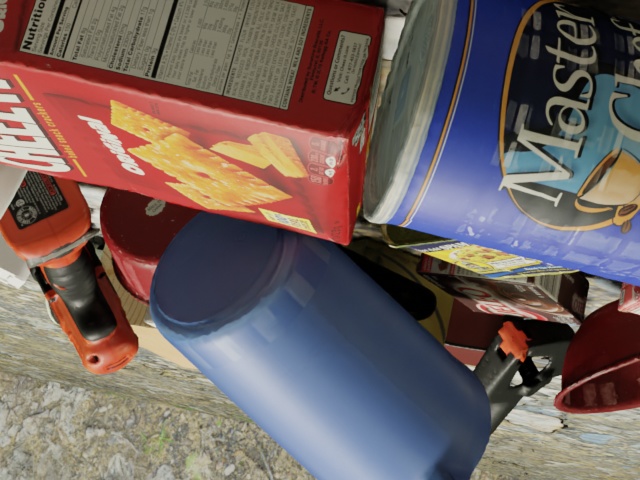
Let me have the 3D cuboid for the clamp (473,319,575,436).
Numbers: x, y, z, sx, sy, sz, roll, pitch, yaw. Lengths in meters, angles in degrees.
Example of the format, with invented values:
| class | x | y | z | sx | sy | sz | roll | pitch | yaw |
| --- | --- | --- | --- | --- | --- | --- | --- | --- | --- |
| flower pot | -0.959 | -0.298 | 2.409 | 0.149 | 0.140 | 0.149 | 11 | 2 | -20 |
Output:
| class | x | y | z | sx | sy | sz | roll | pitch | yaw |
| --- | --- | --- | --- | --- | --- | --- | --- | --- | --- |
| clamp | 0.182 | 0.105 | 0.891 | 0.164 | 0.036 | 0.210 | -31 | 154 | -4 |

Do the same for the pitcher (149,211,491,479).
| class | x | y | z | sx | sy | sz | roll | pitch | yaw |
| --- | --- | --- | --- | --- | --- | --- | --- | --- | --- |
| pitcher | -0.002 | 0.072 | 0.700 | 0.149 | 0.145 | 0.242 | -7 | 142 | 35 |

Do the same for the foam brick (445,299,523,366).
| class | x | y | z | sx | sy | sz | roll | pitch | yaw |
| --- | --- | --- | --- | --- | --- | --- | --- | --- | --- |
| foam brick | 0.142 | 0.079 | 0.928 | 0.051 | 0.053 | 0.078 | 7 | 165 | 23 |

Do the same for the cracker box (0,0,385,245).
| class | x | y | z | sx | sy | sz | roll | pitch | yaw |
| --- | --- | --- | --- | --- | --- | --- | --- | --- | --- |
| cracker box | -0.080 | -0.069 | 0.529 | 0.214 | 0.072 | 0.164 | 12 | 165 | 4 |

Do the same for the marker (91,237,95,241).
| class | x | y | z | sx | sy | sz | roll | pitch | yaw |
| --- | --- | --- | --- | --- | --- | --- | --- | --- | --- |
| marker | -0.222 | -0.019 | 0.939 | 0.020 | 0.020 | 0.121 | 11 | 165 | 8 |

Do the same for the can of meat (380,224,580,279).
| class | x | y | z | sx | sy | sz | roll | pitch | yaw |
| --- | --- | --- | --- | --- | --- | --- | --- | --- | --- |
| can of meat | 0.100 | -0.014 | 0.611 | 0.083 | 0.057 | 0.102 | 20 | 164 | -32 |

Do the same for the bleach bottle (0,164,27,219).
| class | x | y | z | sx | sy | sz | roll | pitch | yaw |
| --- | --- | --- | --- | --- | --- | --- | --- | --- | --- |
| bleach bottle | -0.273 | -0.097 | 0.576 | 0.068 | 0.102 | 0.250 | 6 | 158 | 47 |

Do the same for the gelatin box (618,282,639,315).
| class | x | y | z | sx | sy | sz | roll | pitch | yaw |
| --- | --- | --- | --- | --- | --- | --- | --- | --- | --- |
| gelatin box | 0.186 | -0.002 | 0.549 | 0.030 | 0.073 | 0.089 | 15 | 166 | -2 |

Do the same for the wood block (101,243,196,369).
| class | x | y | z | sx | sy | sz | roll | pitch | yaw |
| --- | --- | --- | --- | --- | --- | --- | --- | --- | --- |
| wood block | -0.129 | 0.066 | 1.038 | 0.091 | 0.090 | 0.206 | 6 | 163 | 21 |

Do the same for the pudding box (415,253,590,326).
| class | x | y | z | sx | sy | sz | roll | pitch | yaw |
| --- | --- | --- | --- | --- | --- | --- | --- | --- | --- |
| pudding box | 0.134 | 0.027 | 0.769 | 0.090 | 0.039 | 0.113 | 4 | 162 | 33 |

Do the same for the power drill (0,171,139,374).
| class | x | y | z | sx | sy | sz | roll | pitch | yaw |
| --- | --- | --- | --- | --- | --- | --- | --- | --- | --- |
| power drill | -0.196 | -0.009 | 0.770 | 0.184 | 0.057 | 0.188 | 55 | 166 | 23 |

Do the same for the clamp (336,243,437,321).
| class | x | y | z | sx | sy | sz | roll | pitch | yaw |
| --- | --- | --- | --- | --- | --- | --- | --- | --- | --- |
| clamp | -0.005 | 0.001 | 0.764 | 0.172 | 0.039 | 0.120 | 14 | 147 | 40 |

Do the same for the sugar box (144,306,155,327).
| class | x | y | z | sx | sy | sz | roll | pitch | yaw |
| --- | --- | --- | --- | --- | --- | --- | --- | --- | --- |
| sugar box | -0.083 | 0.055 | 0.951 | 0.048 | 0.093 | 0.176 | 5 | 164 | 25 |

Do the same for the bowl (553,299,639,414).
| class | x | y | z | sx | sy | sz | roll | pitch | yaw |
| --- | --- | --- | --- | --- | --- | --- | --- | --- | --- |
| bowl | 0.238 | 0.073 | 0.756 | 0.162 | 0.055 | 0.162 | -10 | 157 | -4 |

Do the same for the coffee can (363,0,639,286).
| class | x | y | z | sx | sy | sz | roll | pitch | yaw |
| --- | --- | --- | --- | --- | --- | --- | --- | --- | --- |
| coffee can | 0.098 | -0.040 | 0.422 | 0.140 | 0.103 | 0.103 | 14 | 165 | -5 |

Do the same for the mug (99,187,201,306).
| class | x | y | z | sx | sy | sz | roll | pitch | yaw |
| --- | --- | --- | --- | --- | --- | --- | --- | --- | --- |
| mug | -0.098 | -0.003 | 0.756 | 0.117 | 0.093 | 0.081 | 16 | 161 | 6 |
